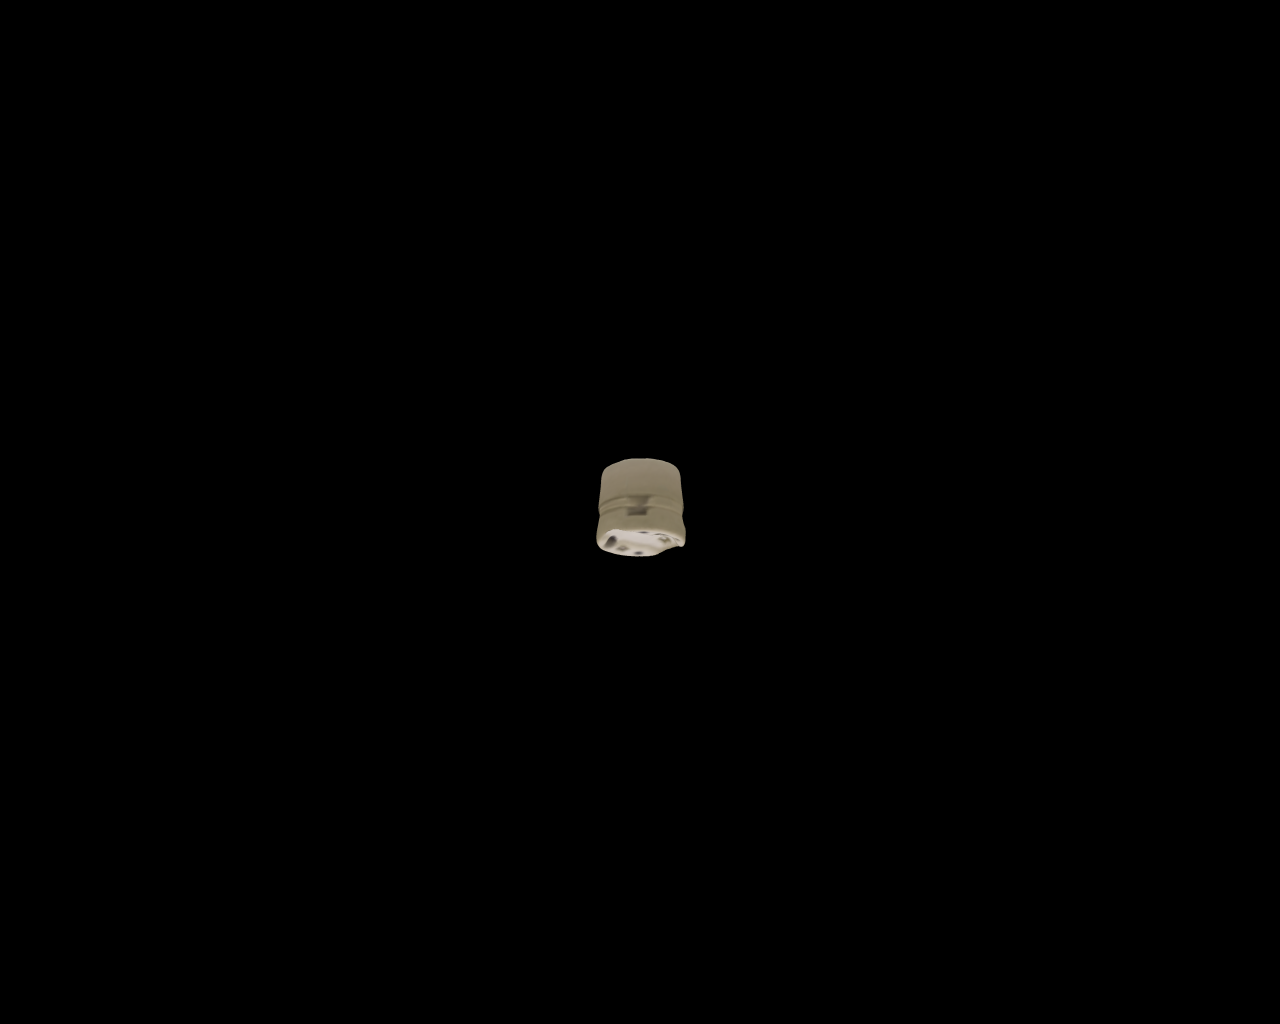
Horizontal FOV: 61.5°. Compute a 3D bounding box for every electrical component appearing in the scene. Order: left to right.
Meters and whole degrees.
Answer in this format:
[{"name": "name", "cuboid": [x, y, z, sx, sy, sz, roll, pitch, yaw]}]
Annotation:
[{"name": "electrical component", "cuboid": [0.001, -0.003, 0.650, 0.055, 0.047, 0.055, 0, -20, 0]}]
